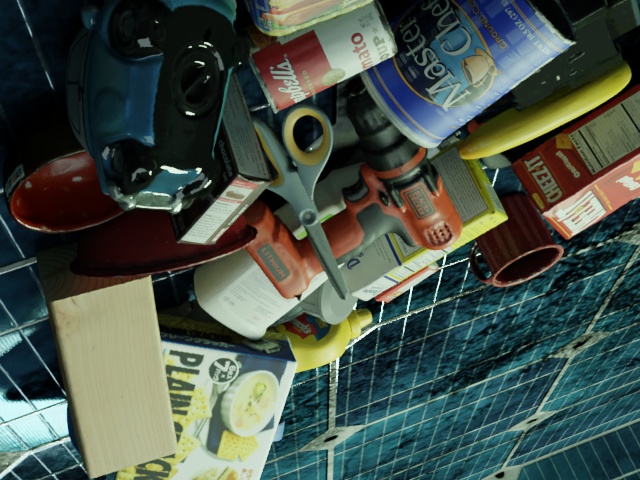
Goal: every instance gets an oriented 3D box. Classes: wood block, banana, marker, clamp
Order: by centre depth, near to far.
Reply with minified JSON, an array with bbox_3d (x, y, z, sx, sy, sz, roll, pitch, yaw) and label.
[{"bbox_3d":[-0.198,0.108,0.999,0.090,0.090,0.206,-14,123,-16],"label":"wood block"},{"bbox_3d":[0.222,-0.126,1.002,0.197,0.037,0.070,-28,177,-13],"label":"banana"},{"bbox_3d":[0.090,-0.078,1.066,0.121,0.020,0.020,-34,154,22],"label":"marker"},{"bbox_3d":[0.221,-0.103,1.109,0.209,0.036,0.165,-8,152,-37],"label":"clamp"}]

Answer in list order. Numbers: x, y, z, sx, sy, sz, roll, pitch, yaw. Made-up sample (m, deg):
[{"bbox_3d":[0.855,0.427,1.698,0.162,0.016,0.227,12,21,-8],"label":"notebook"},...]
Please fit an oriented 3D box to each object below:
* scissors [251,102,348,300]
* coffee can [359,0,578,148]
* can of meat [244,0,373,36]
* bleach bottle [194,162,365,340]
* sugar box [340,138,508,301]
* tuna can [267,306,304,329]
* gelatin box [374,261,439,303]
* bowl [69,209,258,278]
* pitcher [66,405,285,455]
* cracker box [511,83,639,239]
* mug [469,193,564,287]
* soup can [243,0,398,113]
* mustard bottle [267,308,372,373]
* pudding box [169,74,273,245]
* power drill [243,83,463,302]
[{"bbox_3d":[0.000,-0.039,0.931,0.096,0.016,0.201,-34,116,14],"label":"scissors"},{"bbox_3d":[0.113,-0.153,0.832,0.140,0.103,0.102,-36,153,27],"label":"coffee can"},{"bbox_3d":[-0.007,-0.190,0.710,0.102,0.057,0.084,-20,158,-5],"label":"can of meat"},{"bbox_3d":[-0.007,0.001,1.077,0.251,0.068,0.102,-35,132,22],"label":"bleach bottle"},{"bbox_3d":[0.094,-0.019,1.102,0.176,0.093,0.048,-32,154,21],"label":"sugar box"},{"bbox_3d":[-0.053,0.068,1.223,0.086,0.034,0.086,-19,156,-9],"label":"tuna can"},{"bbox_3d":[0.077,0.012,1.154,0.073,0.089,0.030,-35,156,25],"label":"gelatin box"},{"bbox_3d":[-0.136,-0.016,0.899,0.162,0.055,0.162,-9,-167,2],"label":"bowl"},{"bbox_3d":[-0.171,0.209,1.289,0.242,0.145,0.149,5,142,-42],"label":"pitcher"},{"bbox_3d":[0.320,-0.091,1.107,0.214,0.072,0.164,-33,160,14],"label":"cracker box"},{"bbox_3d":[0.222,0.005,1.275,0.093,0.081,0.117,0,147,-41],"label":"mug"},{"bbox_3d":[-0.002,-0.146,0.789,0.102,0.068,0.068,-25,156,2],"label":"soup can"},{"bbox_3d":[-0.027,0.119,1.279,0.191,0.096,0.058,-17,120,-16],"label":"mustard bottle"},{"bbox_3d":[-0.088,-0.066,0.823,0.039,0.113,0.090,4,143,-40],"label":"pudding box"},{"bbox_3d":[0.017,-0.036,0.975,0.188,0.057,0.184,-25,121,15],"label":"power drill"}]
